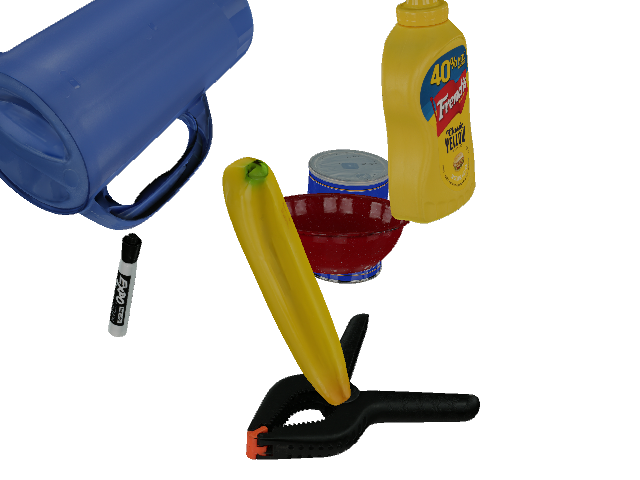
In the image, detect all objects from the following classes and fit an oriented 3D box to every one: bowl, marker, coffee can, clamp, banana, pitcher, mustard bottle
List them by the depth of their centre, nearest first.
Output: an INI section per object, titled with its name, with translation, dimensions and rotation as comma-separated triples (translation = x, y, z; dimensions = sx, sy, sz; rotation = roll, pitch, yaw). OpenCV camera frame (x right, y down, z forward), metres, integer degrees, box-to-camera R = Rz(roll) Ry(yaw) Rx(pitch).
[banana]
translation = -0.025, 0.019, 0.673
dimensions = 0.037, 0.198, 0.069
rotation = -20, 35, 1
[mustard bottle]
translation = 0.087, -0.117, 0.868
dimensions = 0.058, 0.191, 0.096
rotation = 12, 31, 35
[pitcher]
translation = -0.158, -0.131, 0.884
dimensions = 0.145, 0.149, 0.242
rotation = 21, 48, 28
[clamp]
translation = 0.028, 0.146, 0.951
dimensions = 0.165, 0.036, 0.209
rotation = 29, 40, 35
[marker]
translation = -0.193, 0.044, 1.054
dimensions = 0.020, 0.121, 0.020
rotation = 11, 33, -8
[bowl]
translation = 0.015, -0.004, 1.115
dimensions = 0.162, 0.055, 0.162
rotation = 0, 17, 0
[coffee can]
translation = 0.032, -0.031, 1.342
dimensions = 0.103, 0.140, 0.103
rotation = 3, 26, -2
